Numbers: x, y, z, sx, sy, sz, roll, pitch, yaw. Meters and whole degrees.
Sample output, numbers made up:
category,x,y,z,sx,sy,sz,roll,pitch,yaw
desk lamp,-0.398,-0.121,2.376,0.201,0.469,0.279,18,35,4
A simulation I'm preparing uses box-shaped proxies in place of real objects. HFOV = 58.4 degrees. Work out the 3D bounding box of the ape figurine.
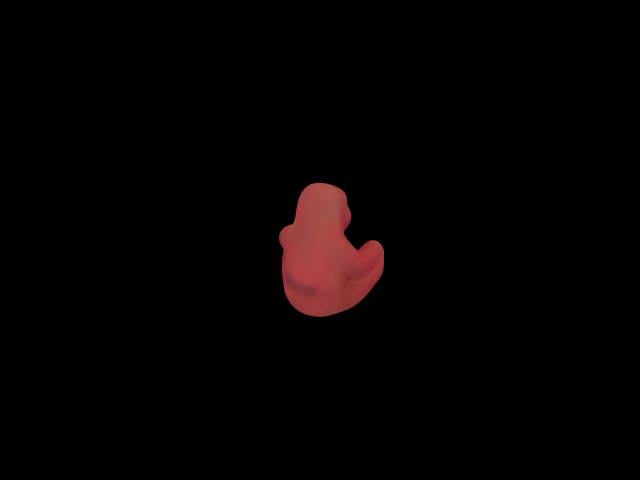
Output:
category,x,y,z,sx,sy,sz,roll,pitch,yaw
ape figurine,0.004,0.001,0.400,0.077,0.092,0.076,25,45,28
